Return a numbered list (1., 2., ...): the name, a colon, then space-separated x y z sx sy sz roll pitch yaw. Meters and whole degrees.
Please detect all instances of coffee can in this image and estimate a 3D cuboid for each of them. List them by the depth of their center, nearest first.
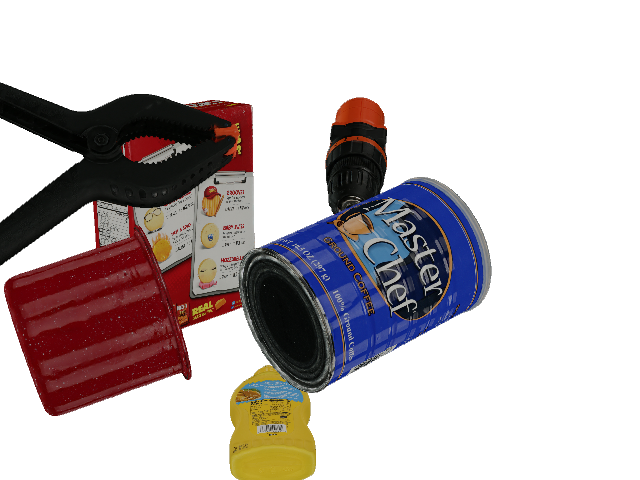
1. coffee can: 0.030 0.028 0.725 0.140 0.103 0.103 -24 13 -30

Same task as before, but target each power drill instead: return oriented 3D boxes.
1. power drill: 0.029 -0.013 0.954 0.057 0.188 0.184 7 32 3

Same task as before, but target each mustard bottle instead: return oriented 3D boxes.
1. mustard bottle: -0.059 0.206 1.254 0.096 0.058 0.191 -3 27 -3

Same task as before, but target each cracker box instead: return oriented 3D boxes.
1. cracker box: -0.144 -0.023 1.064 0.072 0.214 0.163 12 20 39

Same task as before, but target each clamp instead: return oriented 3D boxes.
1. clamp: -0.162 -0.053 0.771 0.209 0.164 0.036 -1 -30 -11

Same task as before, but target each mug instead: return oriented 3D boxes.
1. mug: -0.129 0.048 0.610 0.081 0.093 0.117 -19 2 -14
